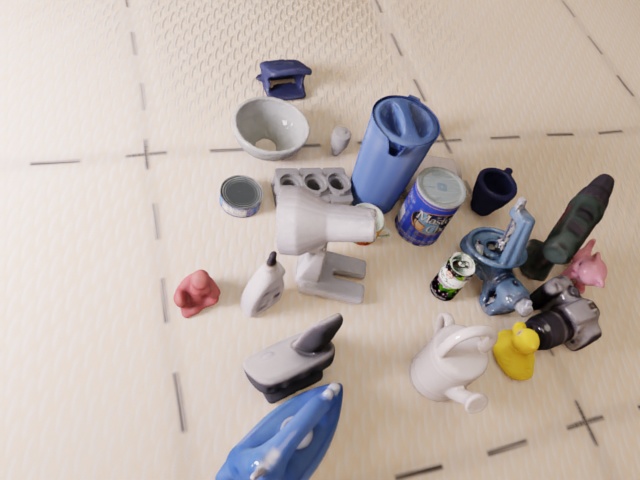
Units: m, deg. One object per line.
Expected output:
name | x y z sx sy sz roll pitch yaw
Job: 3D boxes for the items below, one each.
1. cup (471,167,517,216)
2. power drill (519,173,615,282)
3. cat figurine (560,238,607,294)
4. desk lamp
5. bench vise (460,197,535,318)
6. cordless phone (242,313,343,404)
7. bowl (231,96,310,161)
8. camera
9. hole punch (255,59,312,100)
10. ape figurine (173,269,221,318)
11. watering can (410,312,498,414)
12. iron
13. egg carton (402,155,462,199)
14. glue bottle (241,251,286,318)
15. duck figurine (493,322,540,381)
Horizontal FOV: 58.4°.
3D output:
cup | 0.381 -0.106 1.271 0.091 0.095 0.118 38 55 11
power drill | 0.497 -0.014 1.171 0.075 0.208 0.230 37 55 11
cat figurine | 0.559 0.053 1.199 0.067 0.117 0.128 23 54 1
desk lamp | 0.009 0.004 1.019 0.203 0.213 0.118 12 54 -7
bench vise | 0.370 0.033 1.096 0.122 0.219 0.207 -24 66 -28
cordless phone | -0.039 0.173 0.908 0.148 0.185 0.094 -25 66 -28
bowl | -0.109 -0.225 1.227 0.167 0.074 0.167 8 55 -11
camera | 0.460 0.149 1.117 0.137 0.101 0.143 -14 62 -24
hole punch | -0.085 -0.389 1.336 0.109 0.091 0.101 -11 60 -22
ape figurine | -0.208 0.083 0.980 0.078 0.092 0.076 10 55 -9
watering can | 0.235 0.201 0.961 0.101 0.194 0.172 -21 64 -26
iron | -0.032 0.285 0.861 0.118 0.141 0.259 39 56 12
egg carton | 0.246 -0.134 1.268 0.150 0.069 0.107 5 55 -12
glue bottle | -0.090 0.068 0.973 0.078 0.173 0.037 -30 68 -30
duck figurine | 0.376 0.203 1.066 0.078 0.086 0.104 2 56 -14
